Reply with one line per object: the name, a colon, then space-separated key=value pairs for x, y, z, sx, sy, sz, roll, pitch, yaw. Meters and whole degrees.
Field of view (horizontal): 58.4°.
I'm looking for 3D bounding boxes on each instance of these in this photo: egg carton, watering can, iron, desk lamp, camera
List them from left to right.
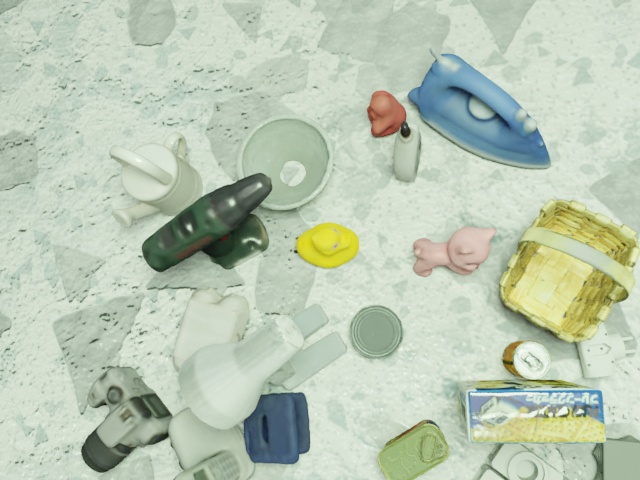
camera: x=-0.335 y=0.300 z=0.935 sx=0.137 sy=0.101 sz=0.143 roll=-44 pitch=75 yaw=0
watering can: x=-0.279 y=-0.101 z=0.951 sx=0.100 sy=0.194 sz=0.173 roll=5 pitch=81 yaw=11
egg carton: x=-0.179 y=0.157 z=0.950 sx=0.107 sy=0.069 sz=0.150 roll=13 pitch=82 yaw=12
desk lamp: x=-0.082 y=0.177 z=0.854 sx=0.203 sy=0.214 sz=0.118 roll=-35 pitch=75 yaw=2
iron: x=0.265 y=-0.209 z=0.900 sx=0.258 sy=0.141 sz=0.119 roll=37 pitch=88 yaw=14

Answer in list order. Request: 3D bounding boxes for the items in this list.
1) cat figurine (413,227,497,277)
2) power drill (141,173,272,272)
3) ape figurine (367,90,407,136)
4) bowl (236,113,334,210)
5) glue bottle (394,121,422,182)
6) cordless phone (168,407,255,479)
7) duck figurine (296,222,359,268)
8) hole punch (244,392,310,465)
cat figurine: x=0.205 y=0.016 z=0.882 sx=0.127 sy=0.118 sz=0.067 roll=-5 pitch=79 yaw=9
power drill: x=-0.155 y=-0.018 z=0.906 sx=0.229 sy=0.208 sz=0.075 roll=-29 pitch=76 yaw=4
ape figurine: x=0.105 y=-0.216 z=0.956 sx=0.076 sy=0.092 sz=0.078 roll=20 pitch=84 yaw=13
bowl: x=-0.053 y=-0.125 z=0.976 sx=0.167 sy=0.075 sz=0.167 roll=-2 pitch=79 yaw=10
glue bottle: x=0.137 y=-0.149 z=0.896 sx=0.037 sy=0.173 sz=0.078 roll=11 pitch=82 yaw=12
cordless phone: x=-0.182 y=0.322 z=0.860 sx=0.094 sy=0.185 sz=0.147 roll=-35 pitch=75 yaw=2
duck figurine: x=0.009 y=0.003 z=0.936 sx=0.104 sy=0.086 sz=0.077 roll=-2 pitch=79 yaw=10
hole punch: x=-0.072 y=0.296 z=0.894 sx=0.101 sy=0.091 sz=0.109 roll=-8 pitch=78 yaw=9
